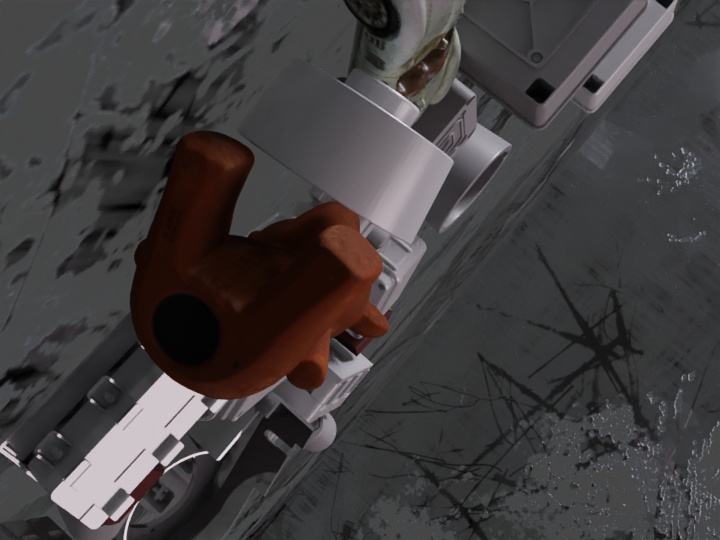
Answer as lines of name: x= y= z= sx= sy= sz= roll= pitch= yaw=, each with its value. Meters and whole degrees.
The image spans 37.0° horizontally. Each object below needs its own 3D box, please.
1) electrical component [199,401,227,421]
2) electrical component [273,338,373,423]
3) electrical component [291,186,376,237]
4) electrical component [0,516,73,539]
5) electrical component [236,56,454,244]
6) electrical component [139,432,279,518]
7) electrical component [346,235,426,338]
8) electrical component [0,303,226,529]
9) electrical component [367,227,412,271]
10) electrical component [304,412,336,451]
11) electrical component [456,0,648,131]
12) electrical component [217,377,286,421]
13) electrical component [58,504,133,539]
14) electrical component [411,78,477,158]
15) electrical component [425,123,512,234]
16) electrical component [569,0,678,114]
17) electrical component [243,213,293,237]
electrical component: x=-0.110 y=0.071 z=0.767 sx=0.047 sy=0.055 sz=0.055 roll=-47 pitch=172 yaw=-41
electrical component: x=-0.053 y=0.091 z=1.016 sx=0.061 sy=0.089 sz=0.150 roll=-51 pitch=171 yaw=7
electrical component: x=-0.011 y=-0.044 z=0.761 sx=0.057 sy=0.058 sz=0.078 roll=-52 pitch=172 yaw=-7
electrical component: x=-0.238 y=0.210 z=0.688 sx=0.089 sy=0.062 sz=0.150 roll=-49 pitch=171 yaw=-6
electrical component: x=-0.002 y=-0.068 z=0.553 sx=0.060 sy=0.108 sz=0.108 roll=-57 pitch=171 yaw=5
electrical component: x=-0.132 y=0.169 z=1.057 sx=0.105 sy=0.060 sz=0.186 roll=-53 pitch=171 yaw=24
electrical component: x=0.000 y=0.000 z=0.936 sx=0.057 sy=0.078 sz=0.113 roll=-48 pitch=172 yaw=-31
electrical component: x=-0.134 y=0.081 z=0.616 sx=0.121 sy=0.063 sz=0.078 roll=-48 pitch=131 yaw=-13
electrical component: x=0.005 y=-0.031 z=0.837 sx=0.083 sy=0.076 sz=0.047 roll=-53 pitch=171 yaw=21
electrical component: x=-0.049 y=0.157 z=1.078 sx=0.044 sy=0.044 sz=0.065 roll=-49 pitch=166 yaw=-7
electrical component: x=0.105 y=-0.163 z=0.665 sx=0.108 sy=0.109 sz=0.056 roll=-49 pitch=169 yaw=-2
electrical component: x=-0.073 y=0.049 z=0.846 sx=0.108 sy=0.056 sz=0.109 roll=-55 pitch=170 yaw=33
electrical component: x=-0.185 y=0.163 z=0.812 sx=0.079 sy=0.043 sz=0.077 roll=-44 pitch=170 yaw=-32
electrical component: x=0.036 y=-0.100 z=0.755 sx=0.078 sy=0.057 sz=0.113 roll=-50 pitch=172 yaw=0
electrical component: x=0.087 y=-0.095 z=1.023 sx=0.108 sy=0.060 sz=0.108 roll=-48 pitch=172 yaw=-10
electrical component: x=0.183 y=-0.205 z=0.880 sx=0.108 sy=0.109 sz=0.056 roll=-50 pitch=169 yaw=0
electrical component: x=-0.074 y=0.021 z=0.721 sx=0.113 sy=0.057 sz=0.078 roll=-41 pitch=168 yaw=-46
